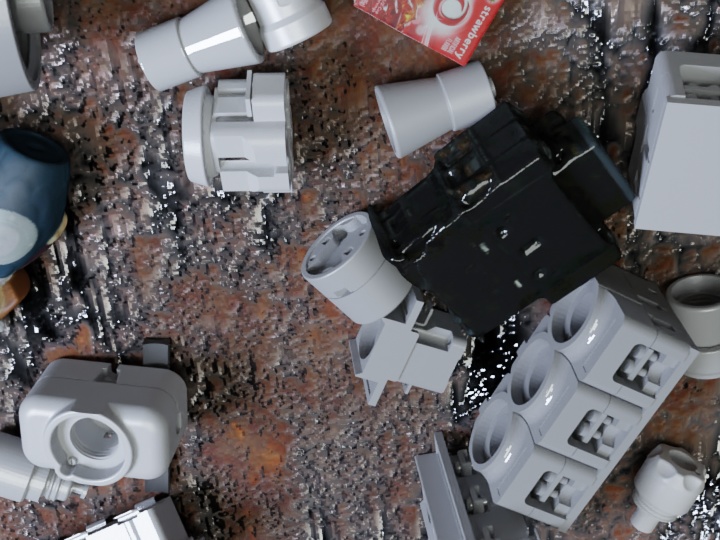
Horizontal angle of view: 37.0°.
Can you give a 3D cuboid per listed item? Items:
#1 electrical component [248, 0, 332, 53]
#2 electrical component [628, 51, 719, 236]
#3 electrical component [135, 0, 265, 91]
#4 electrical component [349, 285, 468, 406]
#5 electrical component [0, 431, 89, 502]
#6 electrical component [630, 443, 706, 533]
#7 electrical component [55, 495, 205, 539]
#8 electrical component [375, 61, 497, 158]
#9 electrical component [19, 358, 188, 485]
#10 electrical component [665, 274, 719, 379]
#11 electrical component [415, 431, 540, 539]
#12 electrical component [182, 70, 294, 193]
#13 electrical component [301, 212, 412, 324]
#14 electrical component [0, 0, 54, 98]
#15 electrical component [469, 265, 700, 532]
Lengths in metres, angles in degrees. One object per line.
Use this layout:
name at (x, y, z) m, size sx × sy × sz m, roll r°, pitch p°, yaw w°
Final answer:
electrical component at (-0.042, -0.148, 0.589) m, size 0.040 × 0.040 × 0.046 m, roll -23°, pitch 110°, yaw 8°
electrical component at (0.239, -0.070, 0.618) m, size 0.150 × 0.061 × 0.089 m, roll 5°, pitch 132°, yaw 3°
electrical component at (-0.091, -0.125, 0.597) m, size 0.065 × 0.044 × 0.044 m, roll -18°, pitch 117°, yaw 11°
electrical component at (0.032, 0.047, 0.692) m, size 0.064 × 0.042 × 0.081 m, roll 16°, pitch 116°, yaw -16°
electrical component at (-0.221, 0.136, 0.720) m, size 0.078 × 0.040 × 0.040 m, roll 21°, pitch 114°, yaw -14°
electrical component at (0.213, 0.158, 0.760) m, size 0.043 × 0.043 × 0.062 m, roll 18°, pitch 116°, yaw -12°
electrical component at (-0.177, 0.207, 0.743) m, size 0.121 × 0.079 × 0.063 m, roll -25°, pitch 87°, yaw 9°
electrical component at (0.046, -0.095, 0.621) m, size 0.065 × 0.044 × 0.044 m, roll -19°, pitch 117°, yaw 0°
electrical component at (-0.164, 0.097, 0.685) m, size 0.095 × 0.059 × 0.053 m, roll 6°, pitch 117°, yaw 5°
electrical component at (0.223, 0.037, 0.698) m, size 0.045 × 0.045 × 0.055 m, roll -12°, pitch 118°, yaw 2°
electrical component at (0.078, 0.172, 0.714) m, size 0.063 × 0.121 × 0.078 m, roll -9°, pitch 117°, yaw -3°
electrical component at (-0.069, -0.076, 0.611) m, size 0.057 × 0.058 × 0.078 m, roll -1°, pitch 144°, yaw 0°
electrical component at (0.000, 0.000, 0.659) m, size 0.055 × 0.055 × 0.047 m, roll -36°, pitch 117°, yaw 14°
electrical component at (-0.190, -0.139, 0.548) m, size 0.060 × 0.108 × 0.108 m, roll -7°, pitch 117°, yaw -7°
electrical component at (0.135, 0.076, 0.686) m, size 0.062 × 0.089 × 0.150 m, roll 24°, pitch 113°, yaw -15°
